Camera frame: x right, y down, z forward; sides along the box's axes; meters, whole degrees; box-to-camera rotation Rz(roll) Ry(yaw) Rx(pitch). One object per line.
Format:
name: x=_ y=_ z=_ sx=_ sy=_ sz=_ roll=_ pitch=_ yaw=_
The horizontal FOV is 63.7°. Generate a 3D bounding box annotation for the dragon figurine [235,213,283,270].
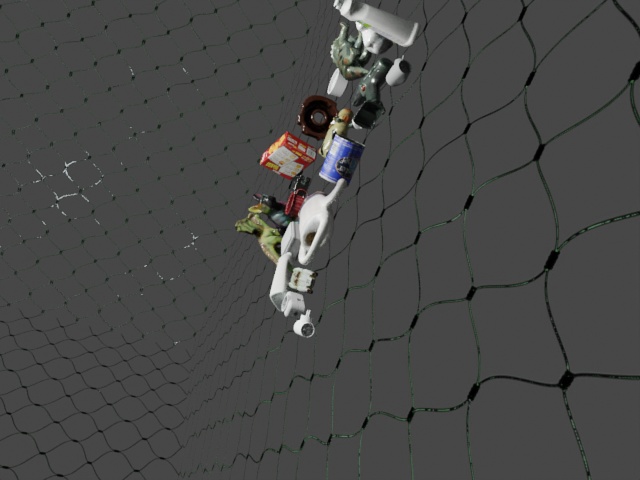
dragon figurine: x=-0.255 y=-0.004 z=2.195 sx=0.120 sy=0.242 sz=0.418 roll=-60 pitch=17 yaw=22

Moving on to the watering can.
watering can: x=0.005 y=-0.083 z=1.654 sx=0.229 sy=0.104 sz=0.341 roll=-98 pitch=30 yaw=-59

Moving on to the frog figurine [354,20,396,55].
frog figurine: x=0.167 y=-0.690 z=1.701 sx=0.120 sy=0.159 sz=0.140 roll=132 pitch=152 yaw=-58
